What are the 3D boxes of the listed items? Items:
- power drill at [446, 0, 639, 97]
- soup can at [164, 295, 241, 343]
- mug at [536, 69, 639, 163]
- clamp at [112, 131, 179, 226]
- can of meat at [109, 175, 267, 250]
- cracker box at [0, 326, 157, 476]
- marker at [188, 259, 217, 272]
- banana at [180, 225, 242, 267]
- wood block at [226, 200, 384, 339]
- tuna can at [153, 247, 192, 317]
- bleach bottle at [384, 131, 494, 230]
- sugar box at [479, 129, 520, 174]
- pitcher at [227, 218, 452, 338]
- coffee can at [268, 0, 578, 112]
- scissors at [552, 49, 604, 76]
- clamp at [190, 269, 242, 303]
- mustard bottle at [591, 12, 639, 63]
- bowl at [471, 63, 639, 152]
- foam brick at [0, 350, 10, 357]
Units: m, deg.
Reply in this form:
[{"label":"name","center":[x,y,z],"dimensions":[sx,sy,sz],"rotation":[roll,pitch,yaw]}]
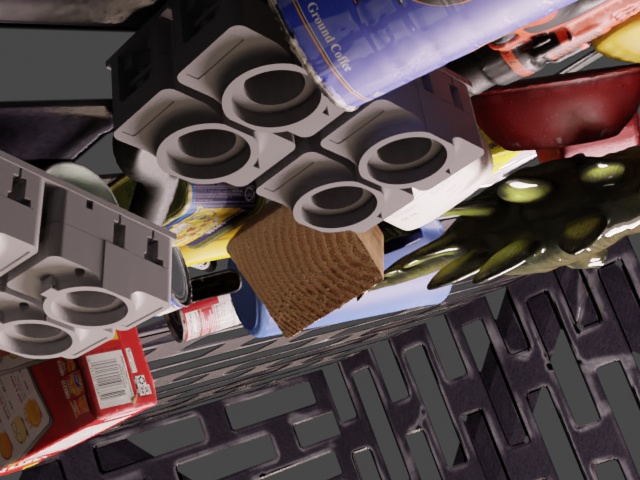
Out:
[{"label":"power drill","center":[0.108,-0.141,0.681],"dimensions":[0.185,0.057,0.187],"rotation":[-28,169,33]},{"label":"soup can","center":[-0.134,0.080,1.309],"dimensions":[0.102,0.068,0.069],"rotation":[-16,169,-24]},{"label":"mug","center":[0.254,-0.116,1.031],"dimensions":[0.081,0.093,0.117],"rotation":[-15,142,-4]},{"label":"clamp","center":[-0.098,-0.051,0.687],"dimensions":[0.120,0.039,0.171],"rotation":[-49,160,-7]},{"label":"can of meat","center":[-0.107,-0.031,0.824],"dimensions":[0.102,0.057,0.083],"rotation":[-29,165,36]},{"label":"cracker box","center":[-0.245,0.103,0.946],"dimensions":[0.071,0.164,0.214],"rotation":[-7,163,-45]},{"label":"marker","center":[-0.134,0.021,1.140],"dimensions":[0.020,0.020,0.121],"rotation":[-22,170,7]},{"label":"banana","center":[-0.111,0.008,1.065],"dimensions":[0.197,0.037,0.070],"rotation":[-13,166,-36]},{"label":"wood block","center":[-0.006,0.000,0.897],"dimensions":[0.091,0.090,0.206],"rotation":[-33,-174,8]},{"label":"tuna can","center":[-0.147,0.024,0.949],"dimensions":[0.034,0.086,0.086],"rotation":[-20,170,8]},{"label":"bleach bottle","center":[0.029,-0.078,0.750],"dimensions":[0.103,0.068,0.250],"rotation":[-37,151,18]},{"label":"sugar box","center":[0.137,-0.075,1.099],"dimensions":[0.093,0.048,0.176],"rotation":[-17,168,-16]},{"label":"pitcher","center":[0.020,0.041,1.235],"dimensions":[0.242,0.149,0.145],"rotation":[-12,-167,-23]},{"label":"coffee can","center":[0.053,-0.133,0.475],"dimensions":[0.140,0.103,0.102],"rotation":[-24,169,19]},{"label":"scissors","center":[0.256,-0.177,0.888],"dimensions":[0.202,0.016,0.096],"rotation":[-26,167,27]},{"label":"clamp","center":[-0.191,0.066,1.106],"dimensions":[0.164,0.036,0.210],"rotation":[-14,-179,-38]},{"label":"mustard bottle","center":[0.275,-0.190,0.735],"dimensions":[0.096,0.058,0.192],"rotation":[-8,165,-26]},{"label":"bowl","center":[0.193,-0.106,0.868],"dimensions":[0.162,0.055,0.162],"rotation":[-9,-172,1]},{"label":"foam brick","center":[-0.278,0.056,0.879],"dimensions":[0.051,0.078,0.052],"rotation":[-27,168,39]}]
